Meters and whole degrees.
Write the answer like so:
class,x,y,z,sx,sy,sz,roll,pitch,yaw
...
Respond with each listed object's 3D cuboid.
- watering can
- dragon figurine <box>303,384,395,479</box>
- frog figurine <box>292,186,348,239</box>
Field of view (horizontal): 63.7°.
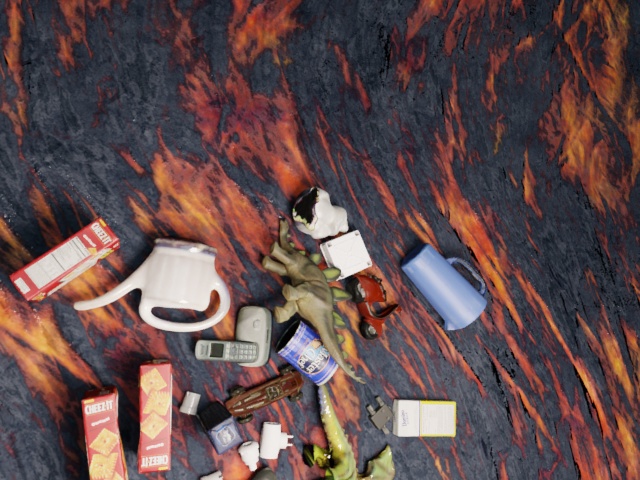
class,x,y,z,sx,sy,sz,roll,pitch,yaw
watering can,-0.380,0.096,1.226,0.347,0.103,0.227,11,75,-17
dragon figurine,0.089,0.578,1.313,0.242,0.121,0.414,10,77,-35
frog figurine,0.004,-0.071,1.419,0.158,0.121,0.139,16,61,-53
